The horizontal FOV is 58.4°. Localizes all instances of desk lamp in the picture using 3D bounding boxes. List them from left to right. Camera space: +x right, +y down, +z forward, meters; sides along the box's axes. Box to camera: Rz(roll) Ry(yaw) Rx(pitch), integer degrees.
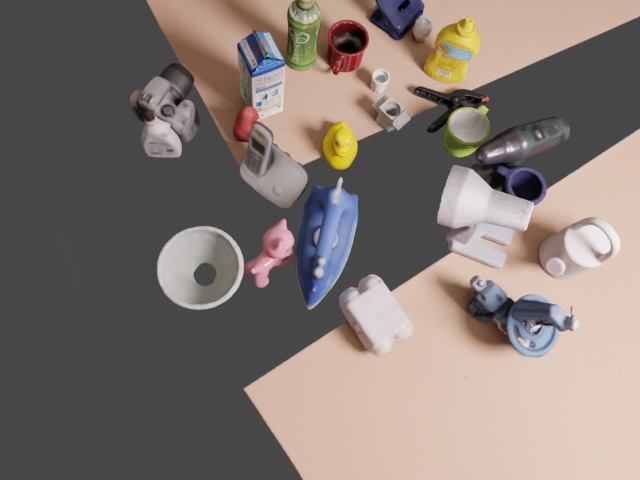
[{"bbox_3d":[0.320,-0.048,1.148,0.203,0.213,0.118,22,73,1],"label":"desk lamp"}]

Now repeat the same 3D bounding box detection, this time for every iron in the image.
[{"bbox_3d":[0.010,0.004,1.141,0.118,0.141,0.258,12,73,-2],"label":"iron"}]

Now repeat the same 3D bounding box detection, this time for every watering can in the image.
[{"bbox_3d":[0.529,0.018,1.159,0.101,0.194,0.173,35,74,5],"label":"watering can"}]

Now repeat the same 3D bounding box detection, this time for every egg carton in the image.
[{"bbox_3d":[0.110,0.151,1.146,0.107,0.069,0.150,-33,80,-13],"label":"egg carton"}]

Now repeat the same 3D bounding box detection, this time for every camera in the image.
[{"bbox_3d":[-0.315,-0.305,1.218,0.143,0.101,0.137,29,74,3],"label":"camera"}]

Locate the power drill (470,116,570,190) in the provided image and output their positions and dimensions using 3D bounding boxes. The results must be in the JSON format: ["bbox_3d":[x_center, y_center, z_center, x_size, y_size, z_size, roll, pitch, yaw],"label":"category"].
[{"bbox_3d":[0.394,-0.175,1.194,0.230,0.208,0.075,-25,78,-11],"label":"power drill"}]

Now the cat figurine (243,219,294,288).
[{"bbox_3d":[-0.097,0.024,1.137,0.067,0.117,0.128,40,75,7],"label":"cat figurine"}]

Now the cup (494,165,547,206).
[{"bbox_3d":[0.415,-0.109,1.236,0.117,0.095,0.092,35,74,5],"label":"cup"}]

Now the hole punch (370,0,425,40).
[{"bbox_3d":[0.187,-0.545,1.340,0.101,0.091,0.109,40,74,6],"label":"hole punch"}]

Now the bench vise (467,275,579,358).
[{"bbox_3d":[0.381,0.148,1.095,0.207,0.219,0.121,22,73,1],"label":"bench vise"}]

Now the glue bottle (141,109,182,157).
[{"bbox_3d":[-0.329,-0.217,1.154,0.078,0.173,0.037,2,74,-4],"label":"glue bottle"}]

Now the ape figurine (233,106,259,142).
[{"bbox_3d":[-0.151,-0.254,1.224,0.076,0.092,0.078,-23,77,-11],"label":"ape figurine"}]

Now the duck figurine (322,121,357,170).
[{"bbox_3d":[0.046,-0.214,1.235,0.077,0.086,0.104,4,74,-4],"label":"duck figurine"}]

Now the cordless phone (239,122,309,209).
[{"bbox_3d":[-0.091,-0.153,1.153,0.147,0.185,0.094,35,74,5],"label":"cordless phone"}]

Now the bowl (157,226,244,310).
[{"bbox_3d":[-0.233,0.061,1.136,0.167,0.074,0.167,2,74,-5],"label":"bowl"}]
